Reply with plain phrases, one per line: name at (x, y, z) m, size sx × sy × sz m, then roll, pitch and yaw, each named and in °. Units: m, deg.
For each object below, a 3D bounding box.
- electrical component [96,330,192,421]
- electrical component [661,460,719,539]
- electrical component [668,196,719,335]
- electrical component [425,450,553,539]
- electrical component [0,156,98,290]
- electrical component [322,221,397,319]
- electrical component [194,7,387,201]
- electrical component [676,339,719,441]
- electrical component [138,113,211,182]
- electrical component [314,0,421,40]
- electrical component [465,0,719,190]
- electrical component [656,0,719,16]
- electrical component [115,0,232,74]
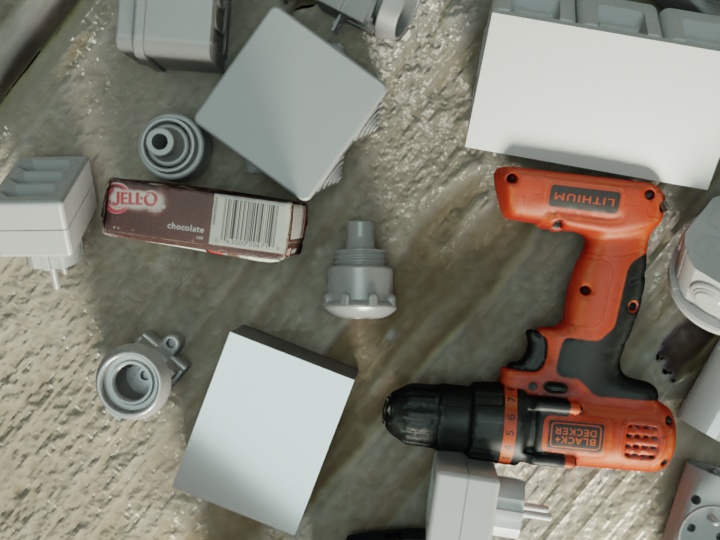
electrical component at (-0.142, 0.070, 0.692) m, size 0.048 × 0.055 × 0.066 m, roll 39°, pitch 94°, yaw 1°
electrical component at (0.235, 0.169, 0.681) m, size 0.079 × 0.044 × 0.077 m, roll 17°, pitch 93°, yaw 2°
electrical component at (0.232, -0.003, 0.657) m, size 0.080 × 0.051 × 0.080 m, roll -3°, pitch 60°, yaw 5°
electrical component at (0.082, 0.148, 0.678) m, size 0.077 × 0.066 × 0.047 m, roll 8°, pitch 93°, yaw 3°
electrical component at (-0.199, -0.025, 0.691) m, size 0.047 × 0.065 × 0.076 m, roll -1°, pitch 121°, yaw 3°
electrical component at (0.000, 0.000, 0.688) m, size 0.048 × 0.048 × 0.062 m, roll 0°, pitch 85°, yaw 3°
electrical component at (-0.042, -0.103, 0.683) m, size 0.100 × 0.048 × 0.099 m, roll 36°, pitch 94°, yaw 1°
electrical component at (0.239, 0.068, 0.677) m, size 0.043 × 0.043 × 0.081 m, roll 29°, pitch 94°, yaw 2°
electrical component at (-0.120, -0.078, 0.682) m, size 0.043 × 0.062 × 0.043 m, roll 0°, pitch 92°, yaw 3°
electrical component at (0.007, -0.176, 0.680) m, size 0.055 × 0.048 × 0.066 m, roll 28°, pitch 94°, yaw 9°
electrical component at (0.147, -0.114, 0.653) m, size 0.150 × 0.061 × 0.089 m, roll 10°, pitch 126°, yaw 3°
electrical component at (0.212, -0.179, 0.641) m, size 0.077 × 0.066 × 0.047 m, roll 33°, pitch 95°, yaw 46°
electrical component at (-0.113, -0.183, 0.670) m, size 0.057 × 0.078 × 0.113 m, roll 5°, pitch 92°, yaw 1°
